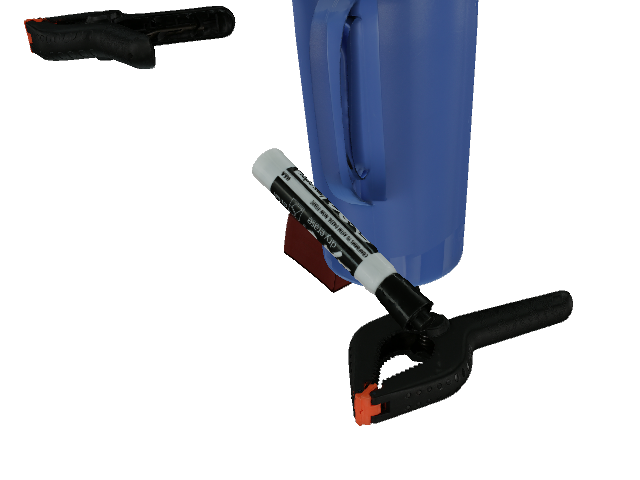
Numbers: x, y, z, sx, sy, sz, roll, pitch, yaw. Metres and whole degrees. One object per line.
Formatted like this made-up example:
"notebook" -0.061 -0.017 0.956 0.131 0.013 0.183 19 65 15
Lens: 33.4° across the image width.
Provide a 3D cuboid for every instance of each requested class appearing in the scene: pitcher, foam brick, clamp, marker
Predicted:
"pitcher" 0.044 -0.087 0.764 0.149 0.243 0.145 -14 28 -18
"foam brick" 0.009 0.003 1.049 0.052 0.051 0.078 -26 48 -34
"clamp" -0.155 -0.163 0.837 0.172 0.039 0.120 13 23 35
"marker" 0.011 0.000 0.518 0.121 0.020 0.020 46 22 24
"clamp" 0.077 0.069 0.834 0.165 0.036 0.209 22 40 34
